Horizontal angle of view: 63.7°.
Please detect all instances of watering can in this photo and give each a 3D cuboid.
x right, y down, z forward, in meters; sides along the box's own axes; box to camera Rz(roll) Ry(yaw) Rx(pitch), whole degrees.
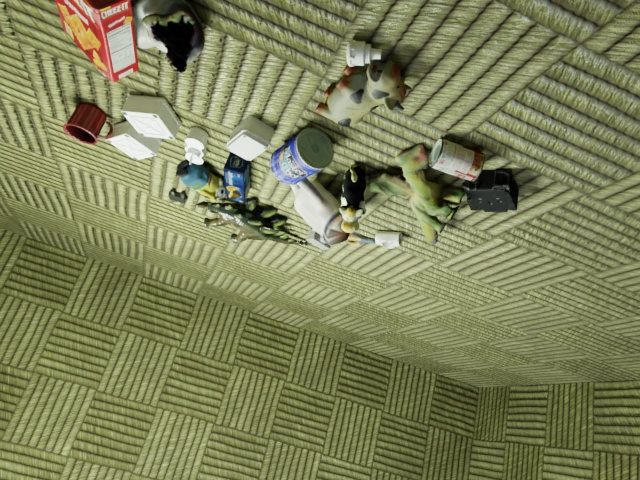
[{"bbox_3d":[0.005,-0.075,1.487,0.227,0.104,0.342,46,173,22],"label":"watering can"}]

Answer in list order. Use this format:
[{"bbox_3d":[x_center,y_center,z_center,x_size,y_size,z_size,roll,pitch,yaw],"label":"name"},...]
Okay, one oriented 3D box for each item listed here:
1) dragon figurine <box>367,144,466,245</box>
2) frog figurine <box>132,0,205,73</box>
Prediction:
[{"bbox_3d":[0.237,-0.111,1.342,0.244,0.124,0.402,30,158,11],"label":"dragon figurine"},{"bbox_3d":[-0.298,-0.407,0.987,0.136,0.122,0.162,31,-171,-45],"label":"frog figurine"}]
